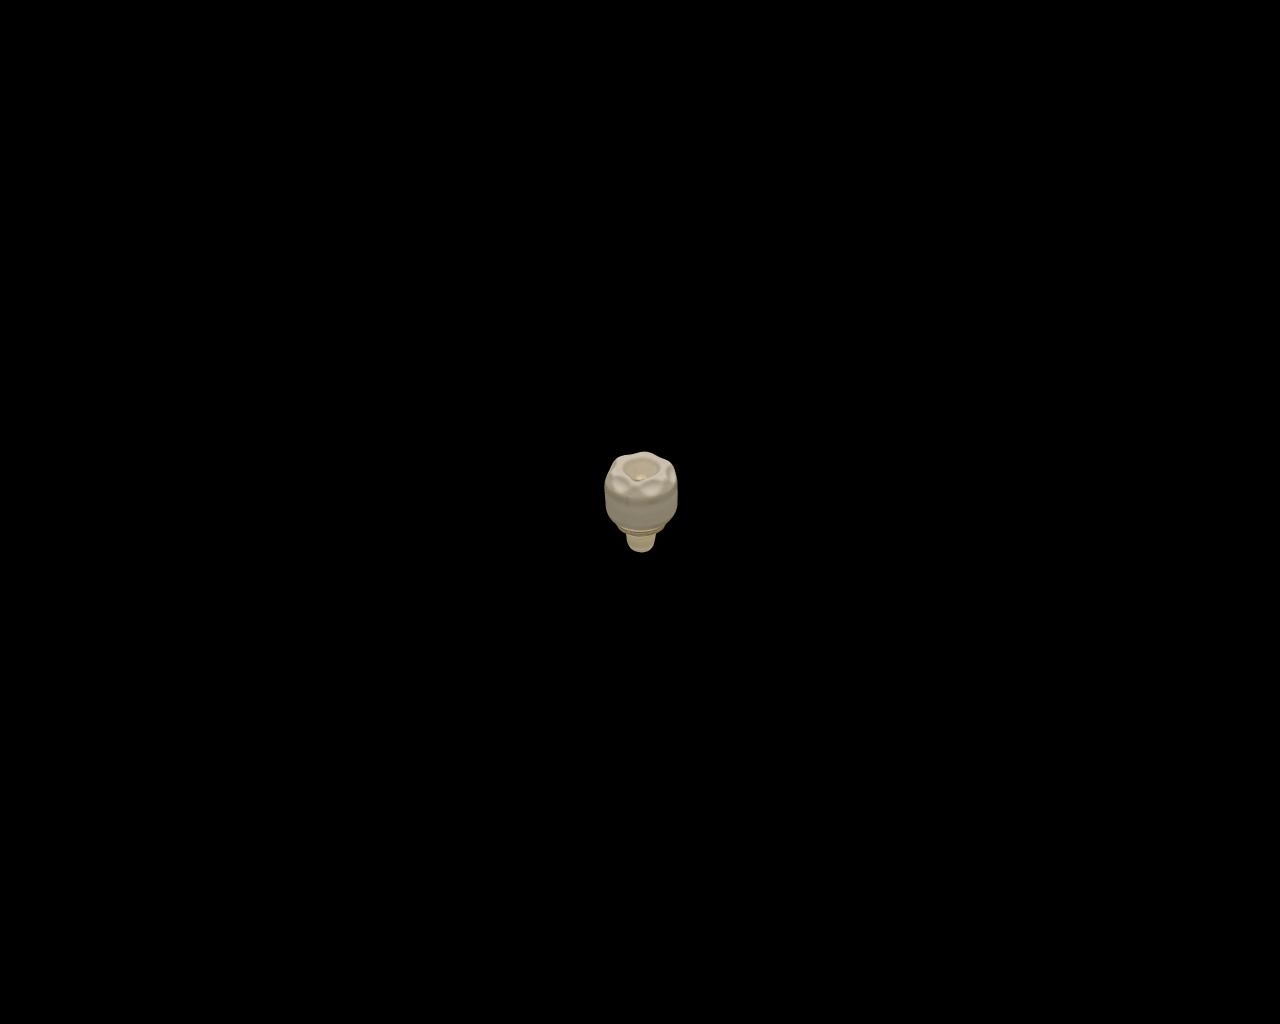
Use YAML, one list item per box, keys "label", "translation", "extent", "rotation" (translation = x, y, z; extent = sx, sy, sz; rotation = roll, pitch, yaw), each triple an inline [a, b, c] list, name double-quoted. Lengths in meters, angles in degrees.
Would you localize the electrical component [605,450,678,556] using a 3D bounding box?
- label: "electrical component"
  translation: [0.001, -0.003, 0.650]
  extent: [0.043, 0.062, 0.043]
  rotation: [0, 36, 0]
